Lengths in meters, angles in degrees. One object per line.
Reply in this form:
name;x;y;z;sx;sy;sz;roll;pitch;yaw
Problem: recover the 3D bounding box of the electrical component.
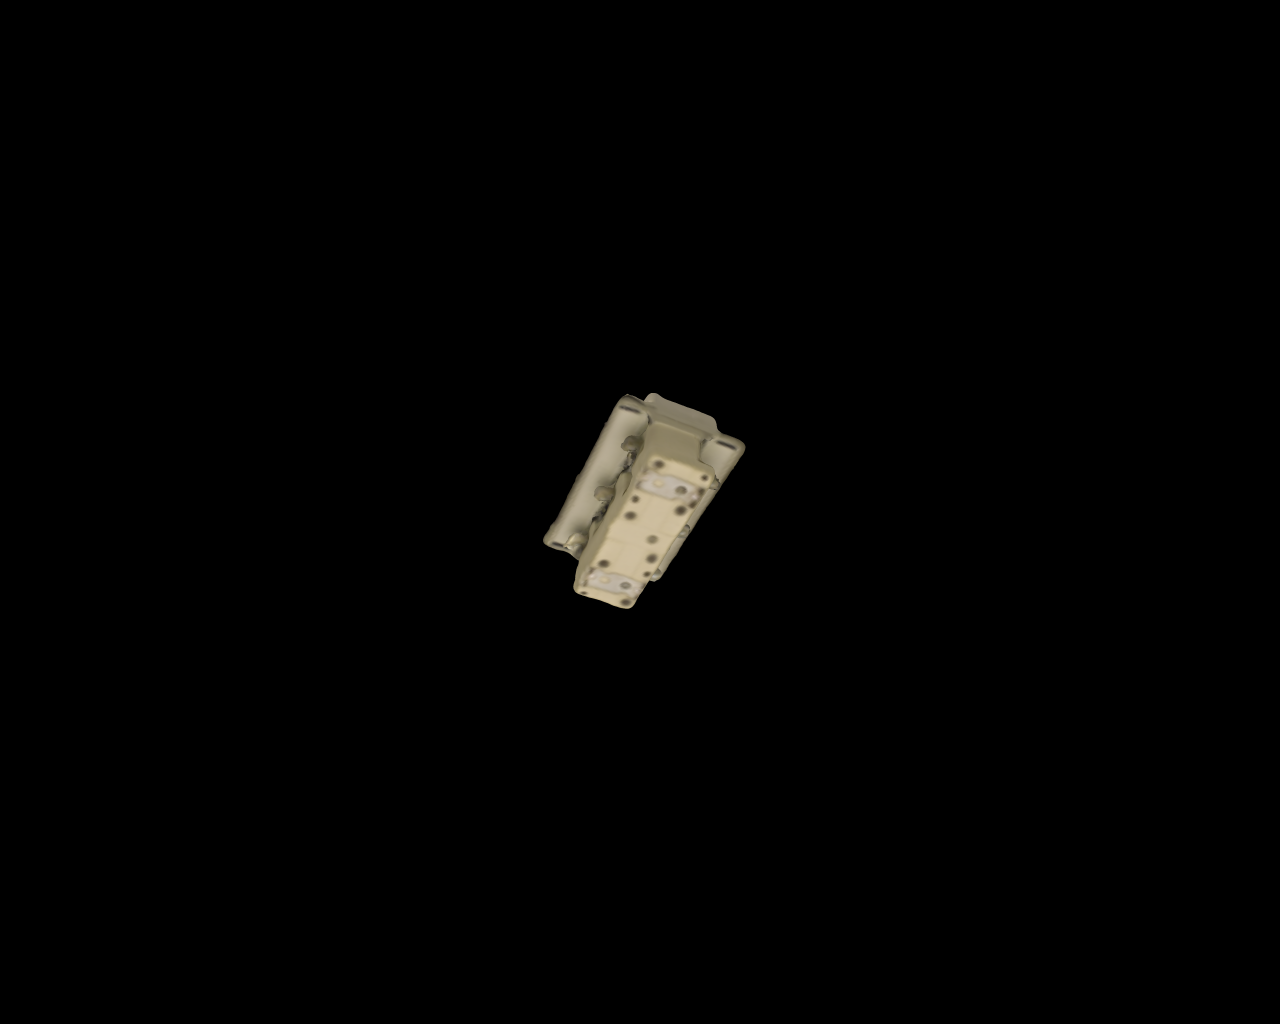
electrical component;0.001;-0.003;0.650;0.079;0.121;0.063;21;36;-16
